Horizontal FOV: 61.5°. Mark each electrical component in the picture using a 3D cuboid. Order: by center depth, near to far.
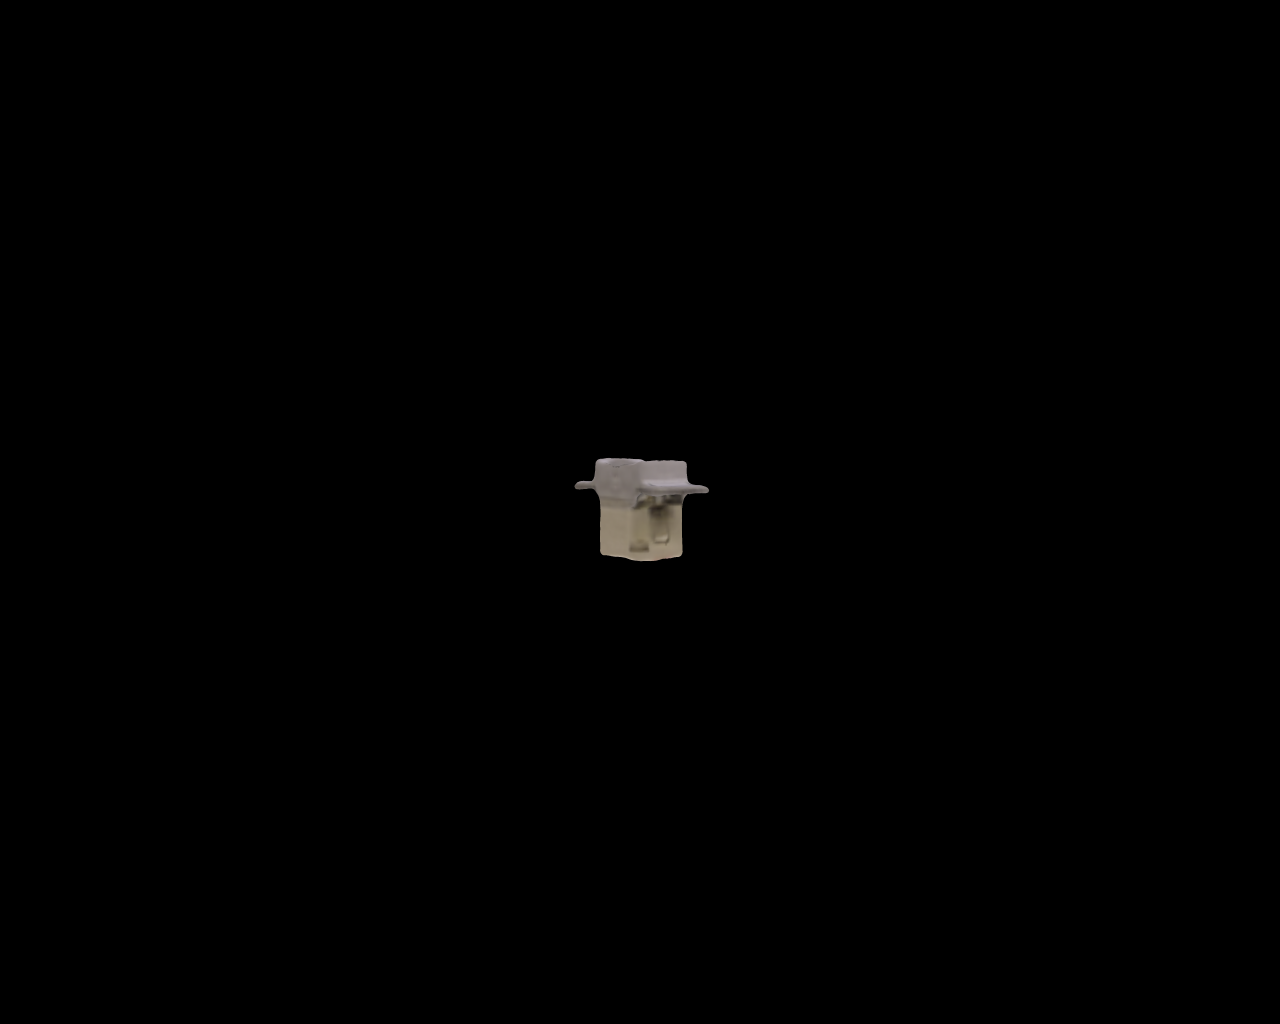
[{"bbox_3d":[0.001,-0.003,0.650,0.042,0.063,0.081,-4,6,-39],"label":"electrical component"}]
